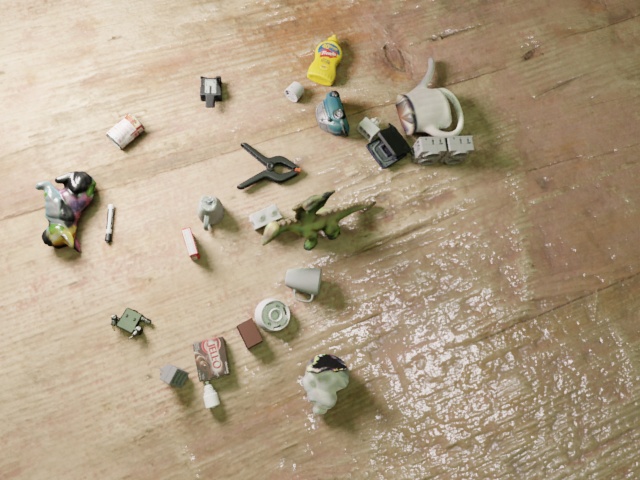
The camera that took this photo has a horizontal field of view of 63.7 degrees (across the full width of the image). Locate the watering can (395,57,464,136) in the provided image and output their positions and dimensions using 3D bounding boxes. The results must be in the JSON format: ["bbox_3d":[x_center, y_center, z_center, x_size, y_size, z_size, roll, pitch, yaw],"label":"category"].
[{"bbox_3d":[0.368,-0.490,1.806,0.225,0.102,0.354,-12,66,-11],"label":"watering can"}]

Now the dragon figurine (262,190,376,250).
[{"bbox_3d":[0.005,-0.079,1.566,0.412,0.239,0.123,-26,76,-12],"label":"dragon figurine"}]

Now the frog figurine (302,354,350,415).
[{"bbox_3d":[0.018,0.422,1.506,0.138,0.124,0.157,-7,112,-18],"label":"frog figurine"}]
